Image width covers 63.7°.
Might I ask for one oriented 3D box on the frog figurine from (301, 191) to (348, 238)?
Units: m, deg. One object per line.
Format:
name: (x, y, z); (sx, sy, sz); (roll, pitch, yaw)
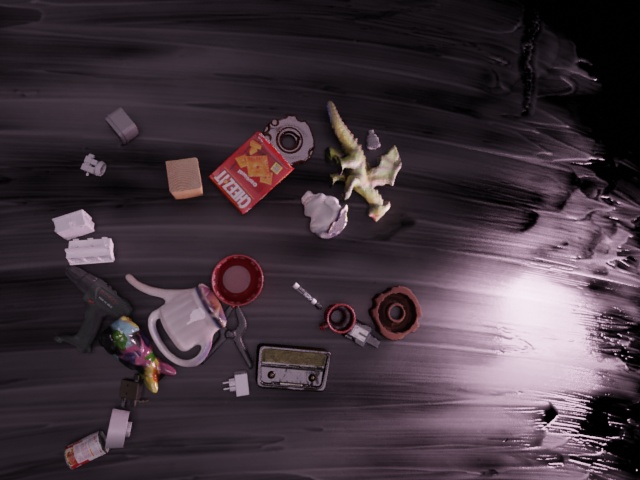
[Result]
frog figurine: (0.005, -0.085, 1.685); (0.161, 0.122, 0.137); (27, 90, 27)

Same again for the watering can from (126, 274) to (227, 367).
watering can: (-0.427, 0.208, 1.561); (0.225, 0.103, 0.349); (-32, 85, -6)

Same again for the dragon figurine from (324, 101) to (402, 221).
dragon figurine: (0.151, -0.261, 1.708); (0.243, 0.122, 0.408); (-7, 97, -18)
